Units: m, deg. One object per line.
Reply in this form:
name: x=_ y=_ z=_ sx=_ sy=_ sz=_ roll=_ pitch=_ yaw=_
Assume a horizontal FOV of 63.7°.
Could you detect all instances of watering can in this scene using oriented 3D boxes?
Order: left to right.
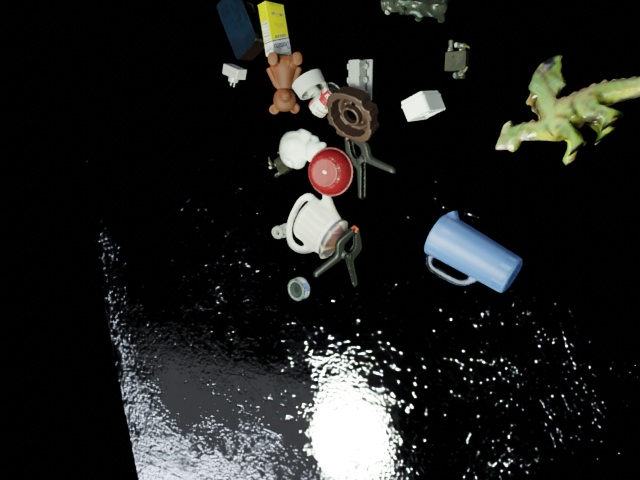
watering can: x=0.005 y=-0.088 z=1.752 sx=0.227 sy=0.104 sz=0.343 roll=40 pitch=112 yaw=27

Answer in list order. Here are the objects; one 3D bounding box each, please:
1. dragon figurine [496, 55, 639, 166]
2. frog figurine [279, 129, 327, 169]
dragon figurine: x=0.589 y=-0.332 z=1.208 sx=0.403 sy=0.122 sz=0.246 roll=-46 pitch=61 yaw=35
frog figurine: x=-0.060 y=-0.305 z=1.751 sx=0.161 sy=0.122 sz=0.137 roll=26 pitch=97 yaw=46
